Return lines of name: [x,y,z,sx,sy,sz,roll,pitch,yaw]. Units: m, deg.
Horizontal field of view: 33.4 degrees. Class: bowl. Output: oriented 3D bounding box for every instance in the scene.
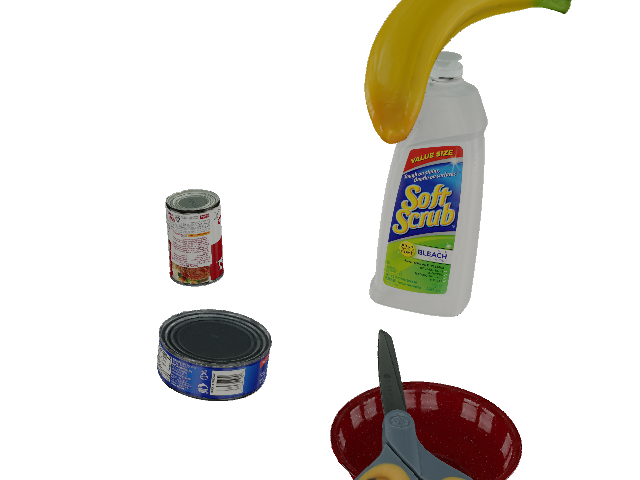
bowl: [0.089,0.188,0.914,0.162,0.055,0.162,0,28,0]

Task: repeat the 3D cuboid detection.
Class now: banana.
banana: [0.075,-0.124,0.627,0.070,0.037,0.197,32,51,23]

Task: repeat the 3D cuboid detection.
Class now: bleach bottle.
bleach bottle: [0.102,-0.054,1.006,0.103,0.251,0.068,11,29,19]

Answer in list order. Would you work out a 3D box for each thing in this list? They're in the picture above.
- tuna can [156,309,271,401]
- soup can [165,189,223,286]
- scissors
tuna can: [-0.081,0.087,0.815,0.086,0.034,0.086,7,23,-3]
soup can: [-0.155,-0.004,1.313,0.068,0.102,0.068,0,26,0]
scissors: [0.063,0.118,0.619,0.096,0.016,0.201,12,32,8]
